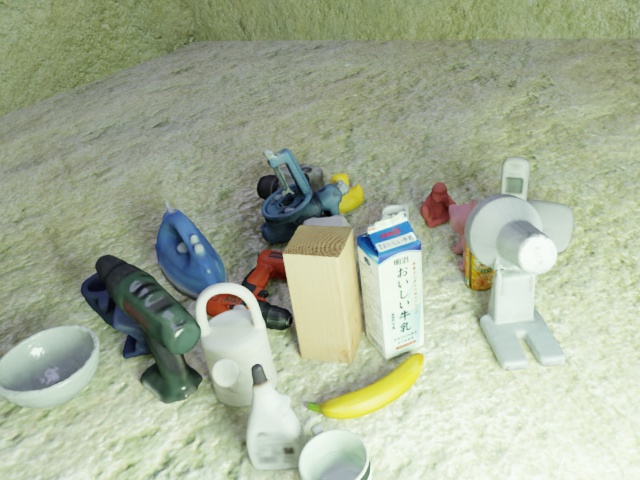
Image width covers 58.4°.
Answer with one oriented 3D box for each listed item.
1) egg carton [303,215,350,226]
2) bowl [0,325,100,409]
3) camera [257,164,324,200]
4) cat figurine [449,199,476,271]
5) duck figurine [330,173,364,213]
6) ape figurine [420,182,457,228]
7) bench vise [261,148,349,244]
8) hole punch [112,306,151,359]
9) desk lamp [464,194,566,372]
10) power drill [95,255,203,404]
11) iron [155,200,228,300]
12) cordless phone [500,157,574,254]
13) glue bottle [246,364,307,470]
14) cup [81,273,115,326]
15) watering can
[{"bbox_3d":[0.011,0.004,1.191,0.107,0.069,0.150,-6,31,4],"label":"egg carton"},{"bbox_3d":[-0.434,0.218,0.934,0.167,0.075,0.167,-6,31,4],"label":"bowl"},{"bbox_3d":[-0.079,-0.140,1.425,0.136,0.101,0.143,11,36,29],"label":"camera"},{"bbox_3d":[0.291,-0.019,1.114,0.067,0.118,0.127,-8,30,0],"label":"cat figurine"},{"bbox_3d":[0.054,-0.120,1.374,0.105,0.086,0.077,-20,32,-19],"label":"duck figurine"},{"bbox_3d":[0.260,-0.083,1.255,0.077,0.092,0.076,3,32,19],"label":"ape figurine"},{"bbox_3d":[-0.046,-0.114,1.255,0.208,0.220,0.121,-28,36,-29],"label":"bench vise"},{"bbox_3d":[-0.305,0.142,1.015,0.101,0.091,0.108,-9,30,-2],"label":"hole punch"},{"bbox_3d":[0.307,0.055,0.891,0.118,0.214,0.203,-9,30,0],"label":"desk lamp"},{"bbox_3d":[-0.259,0.142,0.888,0.228,0.209,0.076,21,41,39],"label":"power drill"},{"bbox_3d":[-0.261,0.018,1.163,0.119,0.142,0.257,-23,34,-24],"label":"iron"},{"bbox_3d":[0.411,-0.068,1.101,0.147,0.185,0.094,5,33,22],"label":"cordless phone"},{"bbox_3d":[-0.064,0.225,0.734,0.078,0.173,0.037,-4,31,7],"label":"glue bottle"},{"bbox_3d":[-0.387,0.120,1.068,0.092,0.095,0.117,-13,31,-9],"label":"cup"},{"bbox_3d":[-0.126,0.151,0.854,0.101,0.194,0.172,-19,32,-17],"label":"watering can"}]
